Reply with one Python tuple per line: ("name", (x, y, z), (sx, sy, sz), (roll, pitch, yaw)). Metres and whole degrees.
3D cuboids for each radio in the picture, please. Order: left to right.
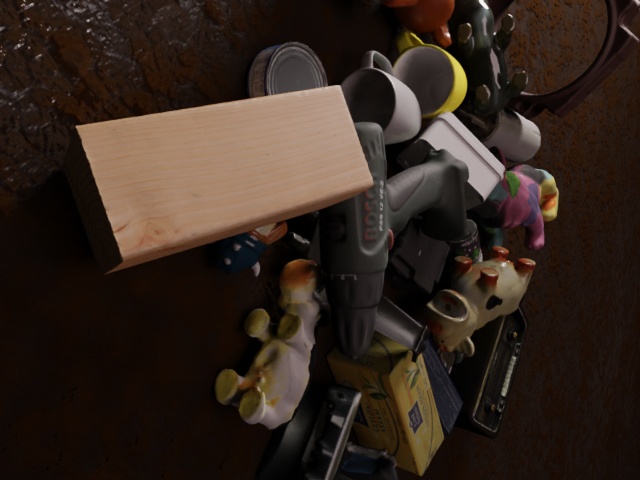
("radio", (0.273, 0.202, 0.893), (0.131, 0.073, 0.229), (46, 62, -40))

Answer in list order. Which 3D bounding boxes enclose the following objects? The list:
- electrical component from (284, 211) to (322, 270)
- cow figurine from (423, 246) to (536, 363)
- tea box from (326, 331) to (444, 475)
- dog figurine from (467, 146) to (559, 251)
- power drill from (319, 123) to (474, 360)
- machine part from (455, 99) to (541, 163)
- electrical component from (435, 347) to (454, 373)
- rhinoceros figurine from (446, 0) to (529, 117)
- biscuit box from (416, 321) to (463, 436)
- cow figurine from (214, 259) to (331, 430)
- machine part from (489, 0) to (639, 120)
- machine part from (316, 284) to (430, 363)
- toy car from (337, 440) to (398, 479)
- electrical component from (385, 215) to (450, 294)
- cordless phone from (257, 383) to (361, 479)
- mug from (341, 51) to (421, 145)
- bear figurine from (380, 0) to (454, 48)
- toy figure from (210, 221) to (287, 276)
("electrical component", (-0.001, -0.002, 0.602), (0.094, 0.021, 0.063), (31, 71, -45))
("cow figurine", (0.214, 0.089, 0.752), (0.195, 0.086, 0.127), (-13, 116, -40))
("tea box", (0.084, 0.197, 0.665), (0.068, 0.098, 0.169), (-42, 122, -38))
("dog figurine", (0.291, -0.087, 0.856), (0.219, 0.109, 0.191), (47, 61, -37))
("power drill", (0.079, -0.011, 0.578), (0.207, 0.086, 0.231), (-15, 103, -37))
("machine part", (0.286, -0.173, 0.860), (0.243, 0.079, 0.079), (3, 92, -48))
("electrical component", (0.193, 0.161, 0.821), (0.078, 0.045, 0.102), (51, 58, -37))
("rhinoceros figurine", (0.215, -0.265, 0.730), (0.112, 0.073, 0.190), (-56, 126, -82))
("biscuit box", (0.137, 0.194, 0.752), (0.063, 0.059, 0.202), (-55, 130, -31))
("cow figurine", (-0.029, 0.108, 0.550), (0.098, 0.068, 0.167), (46, 65, -47))
("machine part", (0.322, -0.291, 0.766), (0.201, 0.201, 0.087), (51, 33, 17))
("machine part", (0.061, 0.081, 0.608), (0.084, 0.139, 0.039), (-36, 154, -43))
("toy car", (0.045, 0.331, 0.648), (0.102, 0.109, 0.161), (60, 37, -63))
("electrical component", (0.124, 0.004, 0.717), (0.134, 0.058, 0.115), (36, 71, -44))
("cordless phone", (0.037, 0.232, 0.554), (0.088, 0.184, 0.146), (38, 67, -39))
("mug", (0.074, -0.160, 0.633), (0.107, 0.081, 0.109), (2, 78, -57))
("bear figurine", (0.109, -0.307, 0.610), (0.196, 0.132, 0.120), (3, 62, -42))
("toy figure", (-0.052, -0.035, 0.516), (0.154, 0.064, 0.057), (-60, 156, -29))
